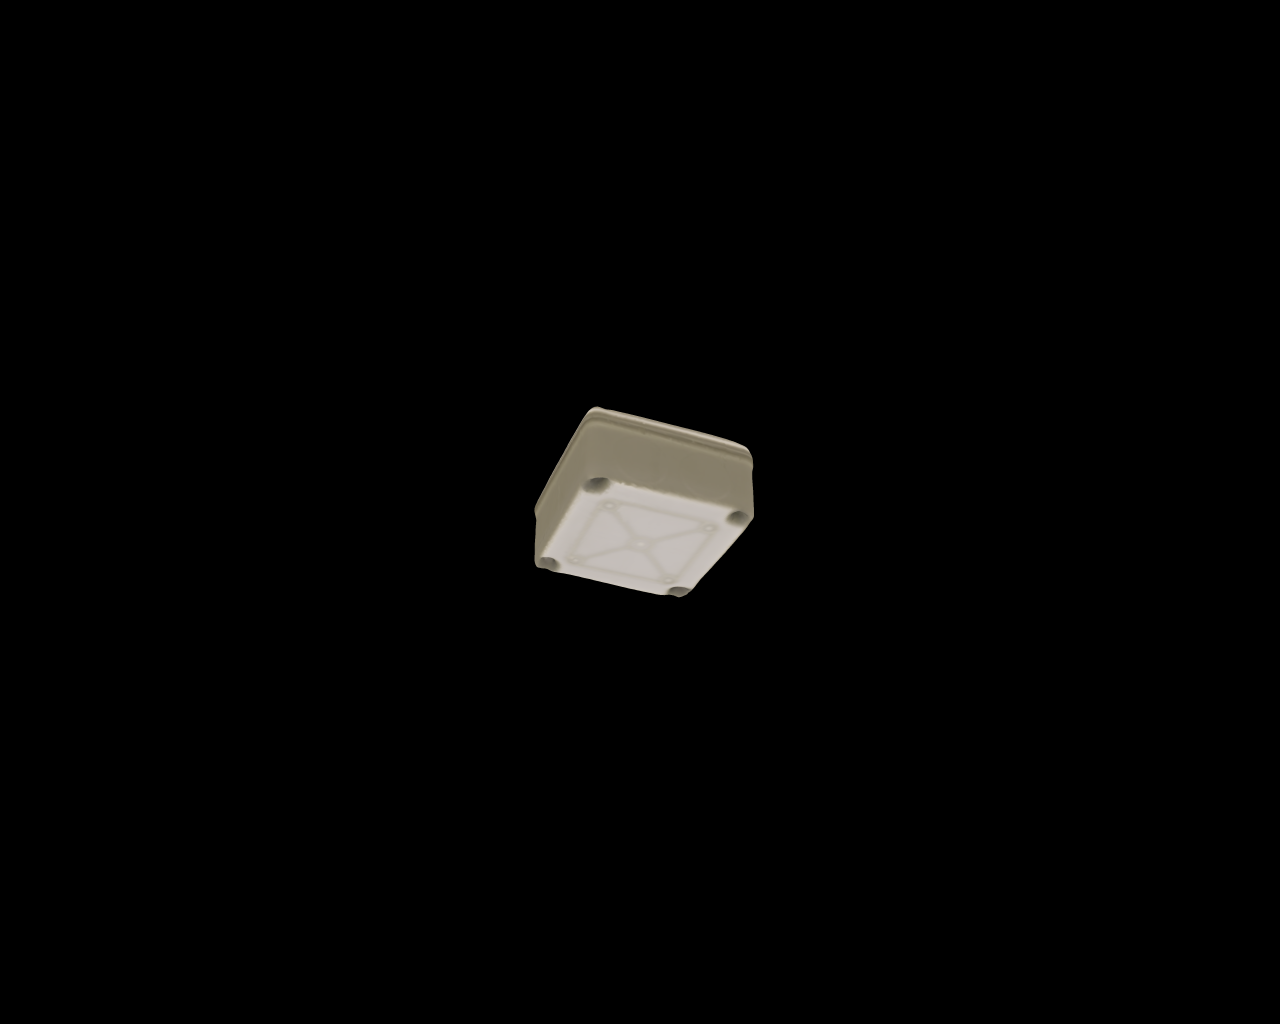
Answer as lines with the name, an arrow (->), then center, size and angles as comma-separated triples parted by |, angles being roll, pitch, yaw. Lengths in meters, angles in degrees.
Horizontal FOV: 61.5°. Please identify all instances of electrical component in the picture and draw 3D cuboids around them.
electrical component -> 0.001, -0.003, 0.650 | 0.109, 0.056, 0.108 | 13, -38, -18
